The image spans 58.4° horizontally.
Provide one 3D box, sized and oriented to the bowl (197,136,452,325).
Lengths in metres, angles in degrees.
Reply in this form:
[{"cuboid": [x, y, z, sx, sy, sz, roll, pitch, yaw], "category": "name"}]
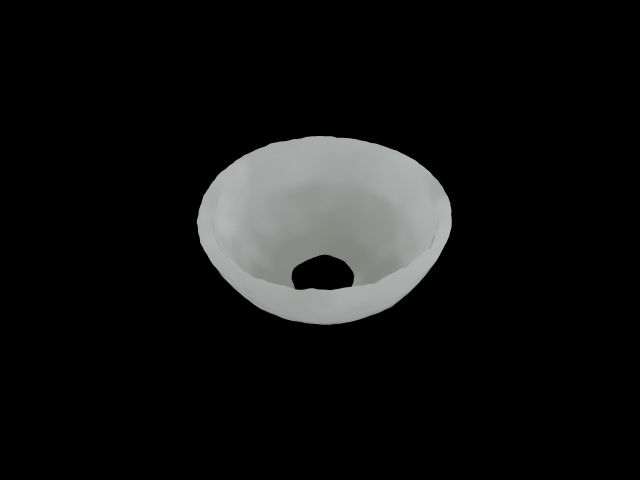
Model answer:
[{"cuboid": [0.004, 0.001, 0.400, 0.167, 0.075, 0.167, 0, 43, 0], "category": "bowl"}]
